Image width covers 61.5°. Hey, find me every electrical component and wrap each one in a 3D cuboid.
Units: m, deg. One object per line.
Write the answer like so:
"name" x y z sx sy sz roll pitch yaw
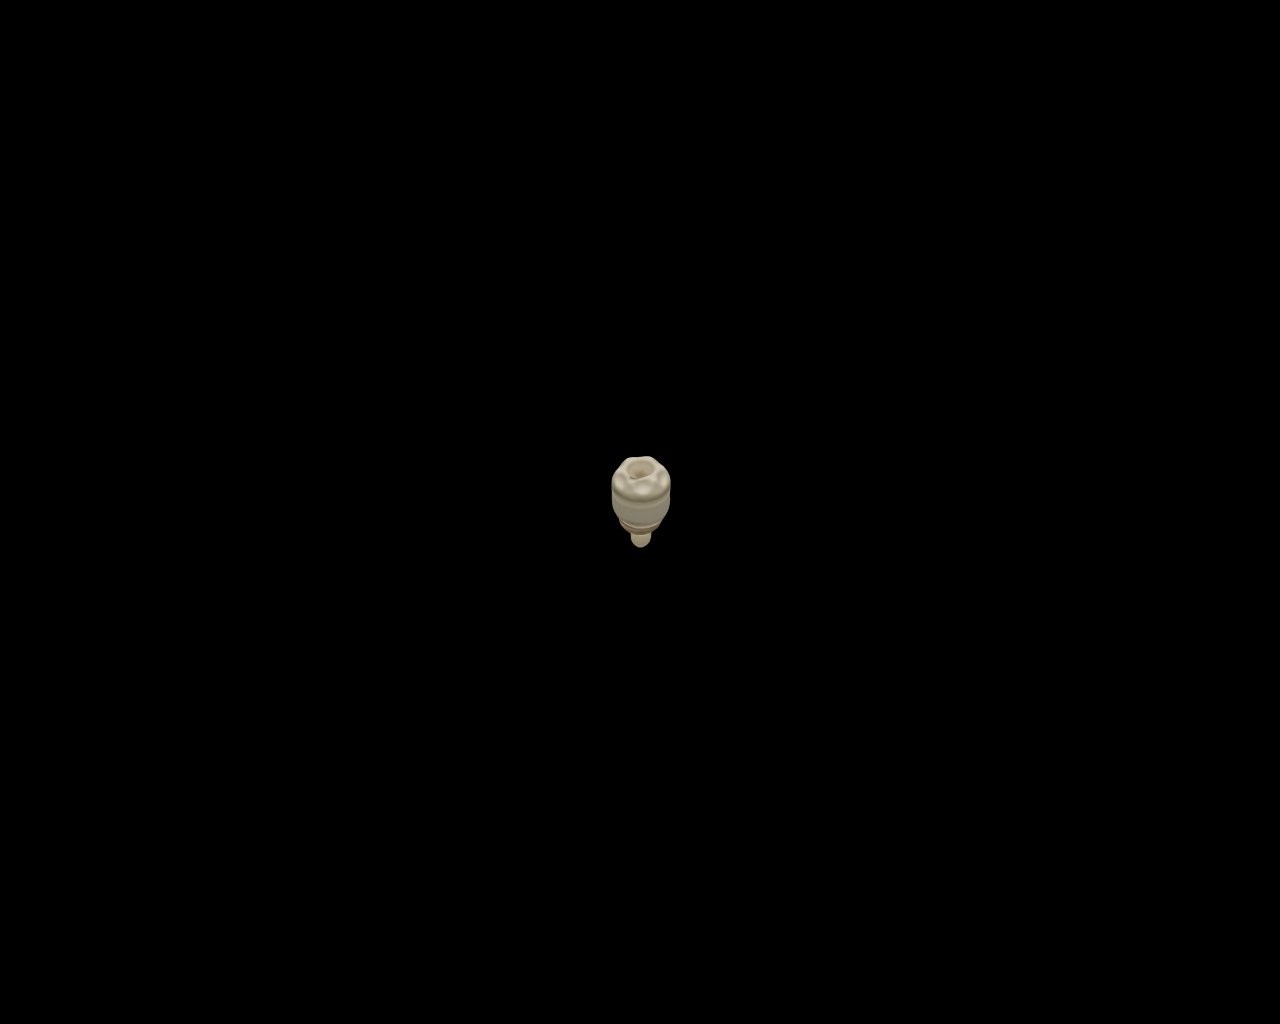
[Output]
"electrical component" 0.001 -0.003 0.650 0.035 0.061 0.035 0 39 0
